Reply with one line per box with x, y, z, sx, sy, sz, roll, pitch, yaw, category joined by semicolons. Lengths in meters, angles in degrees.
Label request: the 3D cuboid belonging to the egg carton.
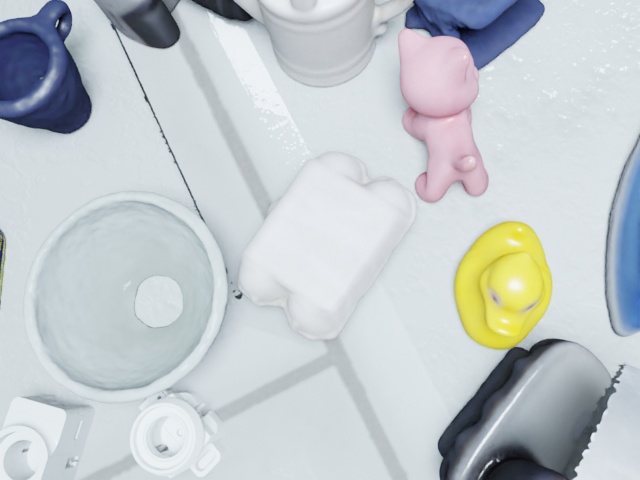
0.004;0.002;0.475;0.107;0.069;0.150;32;83;12;egg carton

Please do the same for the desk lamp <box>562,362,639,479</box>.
0.220;0.169;0.340;0.203;0.213;0.118;29;82;12;desk lamp

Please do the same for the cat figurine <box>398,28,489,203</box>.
0.102;-0.105;0.463;0.067;0.118;0.128;-14;76;3;cat figurine

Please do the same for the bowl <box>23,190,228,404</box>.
-0.149;0.049;0.478;0.167;0.075;0.167;-1;77;6;bowl

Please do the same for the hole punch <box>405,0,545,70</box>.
0.138;-0.221;0.499;0.109;0.091;0.101;-41;76;-4;hole punch

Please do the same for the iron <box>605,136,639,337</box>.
0.301;-0.046;0.416;0.118;0.141;0.258;29;82;12;iron

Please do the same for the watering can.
-0.014;-0.211;0.460;0.173;0.194;0.101;-15;76;3;watering can

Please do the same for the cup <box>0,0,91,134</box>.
-0.247;-0.149;0.522;0.091;0.095;0.118;24;81;11;cup

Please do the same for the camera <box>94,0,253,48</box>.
-0.125;-0.252;0.529;0.136;0.101;0.143;31;82;12;camera

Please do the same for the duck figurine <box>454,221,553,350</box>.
0.147;0.031;0.444;0.077;0.086;0.104;14;79;9;duck figurine

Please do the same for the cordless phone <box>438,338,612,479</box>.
0.148;0.133;0.370;0.094;0.185;0.148;35;83;13;cordless phone
